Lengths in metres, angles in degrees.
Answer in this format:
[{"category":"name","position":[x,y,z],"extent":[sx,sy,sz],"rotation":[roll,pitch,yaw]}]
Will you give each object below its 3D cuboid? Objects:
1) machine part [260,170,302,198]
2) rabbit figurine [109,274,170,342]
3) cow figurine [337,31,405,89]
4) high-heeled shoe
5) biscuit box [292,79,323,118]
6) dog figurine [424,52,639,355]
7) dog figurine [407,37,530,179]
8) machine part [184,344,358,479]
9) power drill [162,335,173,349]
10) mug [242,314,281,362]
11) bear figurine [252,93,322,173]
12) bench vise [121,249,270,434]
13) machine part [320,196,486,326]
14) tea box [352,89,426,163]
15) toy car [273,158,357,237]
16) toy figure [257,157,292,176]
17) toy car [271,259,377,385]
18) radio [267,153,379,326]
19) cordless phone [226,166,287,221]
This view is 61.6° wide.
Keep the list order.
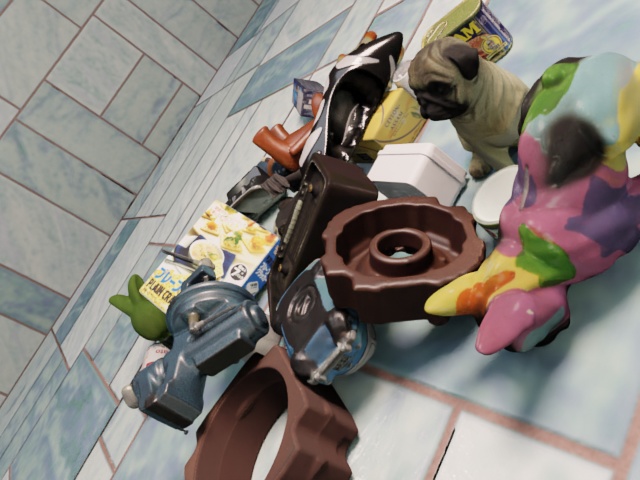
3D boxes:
[{"category":"machine part","position":[-0.050,-0.112,1.005],"extent":[0.084,0.039,0.139],"rotation":[-27,0,35]},{"category":"rabbit figurine","position":[-0.341,0.141,1.101],"extent":[0.121,0.159,0.170],"rotation":[-46,11,0]},{"category":"cow figurine","position":[0.088,-0.335,1.046],"extent":[0.195,0.085,0.127],"rotation":[-15,47,57]},{"category":"high-heeled shoe","position":[0.051,-0.187,0.791],"extent":[0.248,0.086,0.145],"rotation":[-51,31,23]},{"category":"biscuit box","position":[-0.022,-0.316,1.194],"extent":[0.203,0.063,0.059],"rotation":[-110,25,-66]},{"category":"dog figurine","position":[0.174,-0.014,0.426],"extent":[0.219,0.191,0.109],"rotation":[-41,31,-7]},{"category":"dog figurine","position":[0.165,-0.158,0.586],"extent":[0.121,0.190,0.172],"rotation":[-50,25,11]},{"category":"machine part","position":[-0.060,0.240,0.612],"extent":[0.201,0.087,0.201],"rotation":[-55,25,3]},{"category":"power drill","position":[-0.224,0.124,1.048],"extent":[0.232,0.086,0.207],"rotation":[-22,33,44]},{"category":"mug","position":[-0.128,0.133,0.829],"extent":[0.110,0.107,0.081],"rotation":[1,58,58]},{"category":"bear figurine","position":[-0.018,-0.230,1.056],"extent":[0.196,0.132,0.120],"rotation":[-49,-2,25]},{"category":"bench vise","position":[-0.167,0.118,0.715],"extent":[0.223,0.128,0.241],"rotation":[-44,34,20]},{"category":"machine part","position":[0.085,0.018,0.567],"extent":[0.179,0.055,0.179],"rotation":[-7,34,5]},{"category":"tea box","position":[0.088,-0.183,0.885],"extent":[0.098,0.068,0.170],"rotation":[-59,27,-9]},{"category":"toy car","position":[-0.012,-0.069,0.933],"extent":[0.202,0.056,0.073],"rotation":[-40,36,31]},{"category":"toy figure","position":[-0.097,-0.152,1.165],"extent":[0.058,0.064,0.155],"rotation":[-56,25,-16]},{"category":"toy car","position":[0.017,0.101,0.625],"extent":[0.109,0.103,0.162],"rotation":[-53,29,12]},{"category":"radio","position":[-0.006,0.003,0.735],"extent":[0.131,0.073,0.229],"rotation":[-108,37,-60]},{"category":"cordless phone","position":[-0.151,-0.051,1.072],"extent":[0.146,0.088,0.184],"rotation":[-38,20,32]}]
